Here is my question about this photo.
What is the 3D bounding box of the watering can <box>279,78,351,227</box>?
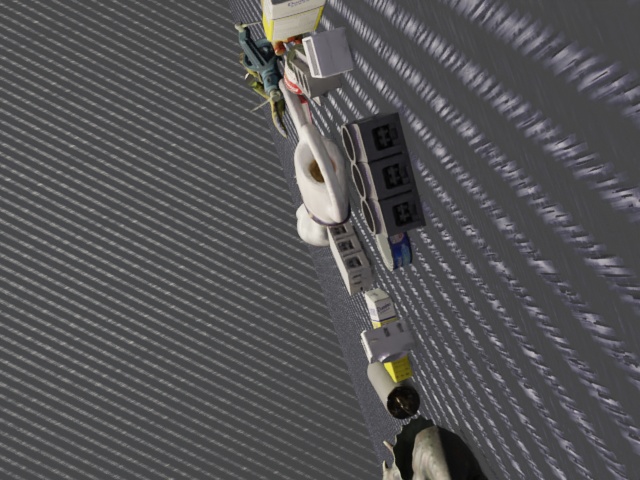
[{"bbox_3d":[-0.009,-0.169,1.100,0.219,0.104,0.355,80,170,-59],"label":"watering can"}]

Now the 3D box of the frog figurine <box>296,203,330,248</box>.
[{"bbox_3d":[0.004,-0.066,1.306,0.138,0.124,0.156,25,134,35],"label":"frog figurine"}]

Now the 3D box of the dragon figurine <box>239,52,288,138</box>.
[{"bbox_3d":[-0.149,-0.494,1.709,0.242,0.122,0.414,22,-130,-74],"label":"dragon figurine"}]
